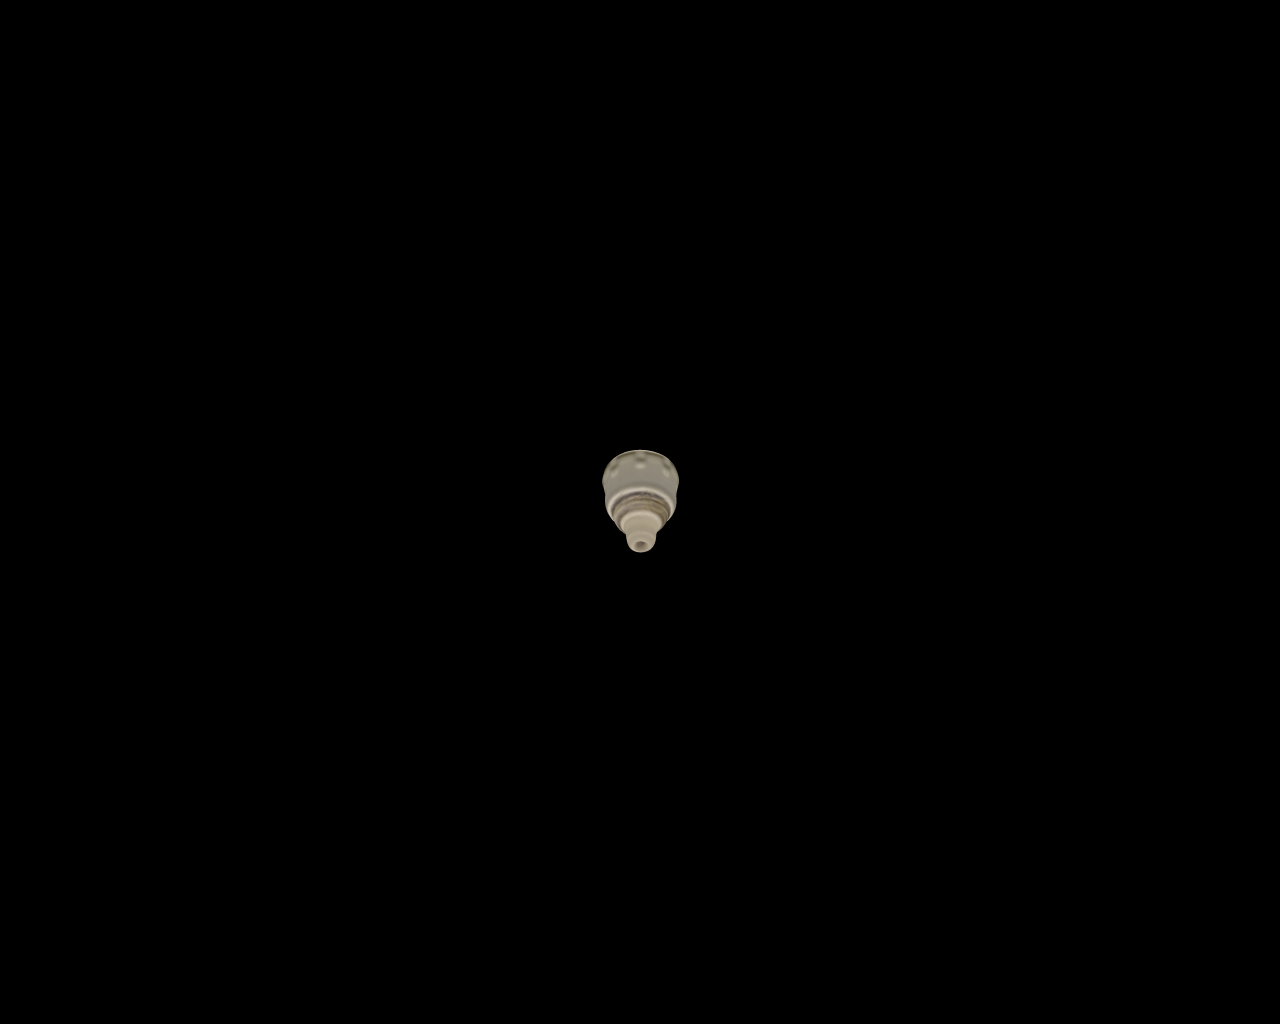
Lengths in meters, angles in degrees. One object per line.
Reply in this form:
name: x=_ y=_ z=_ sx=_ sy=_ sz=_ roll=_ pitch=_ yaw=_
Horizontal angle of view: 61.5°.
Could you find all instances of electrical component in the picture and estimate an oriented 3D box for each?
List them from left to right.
electrical component: x=0.001 y=-0.003 z=0.650 sx=0.048 sy=0.062 sz=0.048 roll=0 pitch=-40 yaw=0
